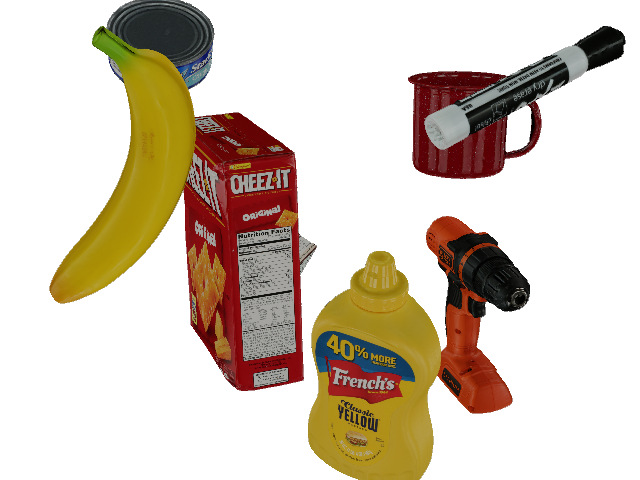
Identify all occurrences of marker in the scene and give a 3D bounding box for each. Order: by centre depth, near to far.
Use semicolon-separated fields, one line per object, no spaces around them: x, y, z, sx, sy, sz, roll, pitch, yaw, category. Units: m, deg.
0.108;-0.080;0.549;0.121;0.020;0.020;-28;9;-16;marker

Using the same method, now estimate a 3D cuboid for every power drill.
0.167;0.084;1.125;0.057;0.188;0.184;-9;24;-14;power drill

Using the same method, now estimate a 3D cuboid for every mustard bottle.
0.040;0.091;0.785;0.096;0.192;0.058;18;37;23;mustard bottle

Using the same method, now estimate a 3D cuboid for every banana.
-0.115;-0.038;0.638;0.069;0.198;0.037;10;35;-13;banana

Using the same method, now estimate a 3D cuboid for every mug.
0.134;-0.101;0.936;0.117;0.081;0.093;4;17;12;mug

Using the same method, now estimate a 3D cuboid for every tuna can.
-0.130;-0.158;0.868;0.086;0.086;0.034;0;-40;-9;tuna can

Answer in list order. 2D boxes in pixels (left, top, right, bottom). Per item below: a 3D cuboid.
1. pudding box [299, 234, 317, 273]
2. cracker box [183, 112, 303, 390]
-0.055;0.049;1.266;0.039;0.090;0.113;32;28;5;pudding box
-0.076;0.006;0.971;0.072;0.214;0.164;-9;21;-19;cracker box
